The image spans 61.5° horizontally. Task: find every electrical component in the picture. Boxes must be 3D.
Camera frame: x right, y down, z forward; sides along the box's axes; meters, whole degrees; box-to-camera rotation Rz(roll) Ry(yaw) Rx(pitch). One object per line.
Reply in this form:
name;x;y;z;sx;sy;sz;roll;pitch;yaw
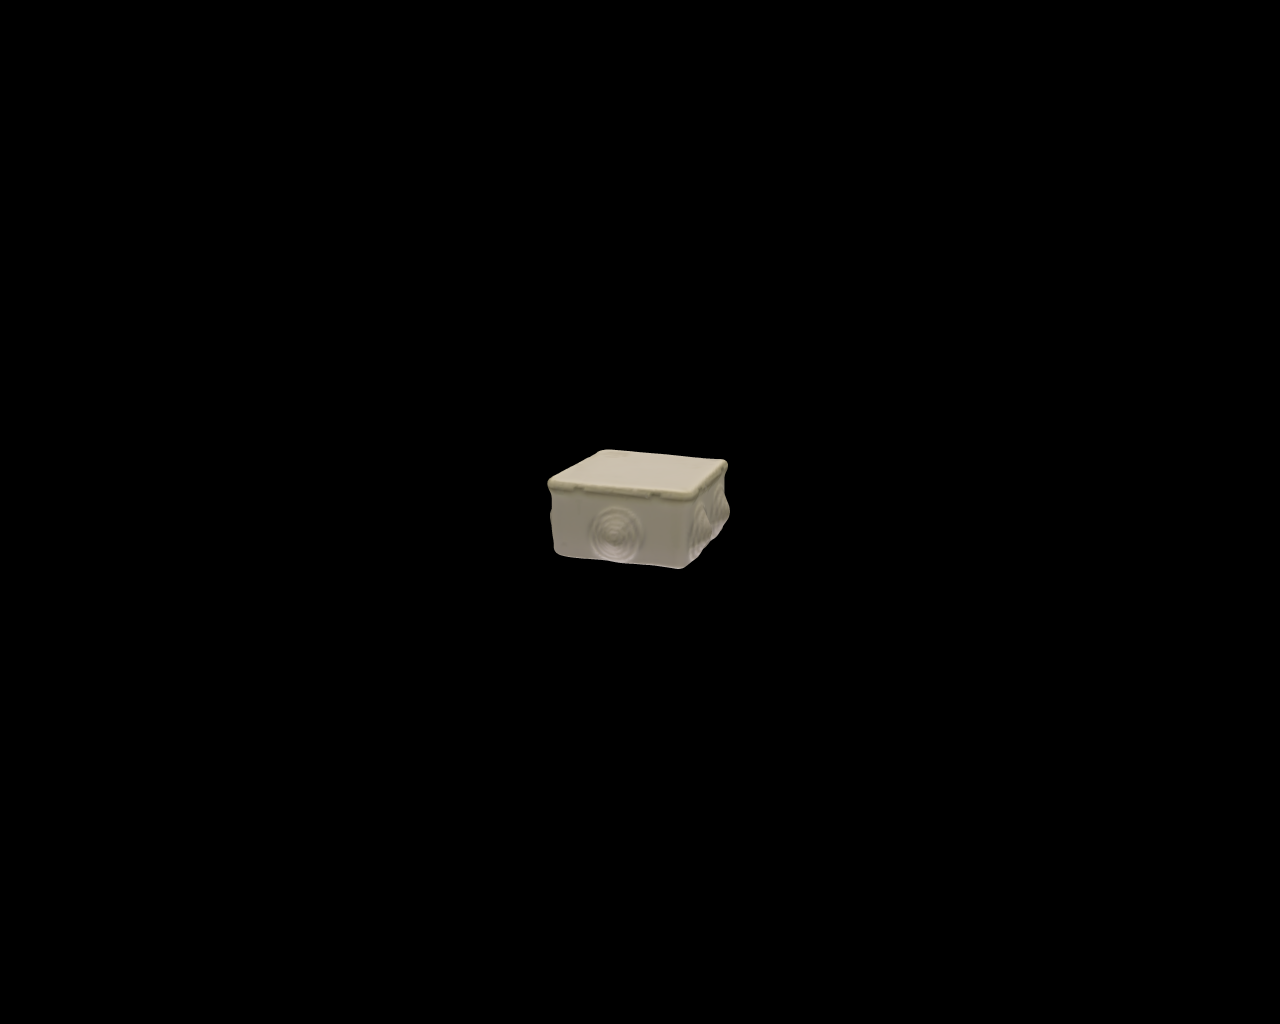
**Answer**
electrical component;0.001;-0.003;0.650;0.100;0.048;0.100;6;17;19
